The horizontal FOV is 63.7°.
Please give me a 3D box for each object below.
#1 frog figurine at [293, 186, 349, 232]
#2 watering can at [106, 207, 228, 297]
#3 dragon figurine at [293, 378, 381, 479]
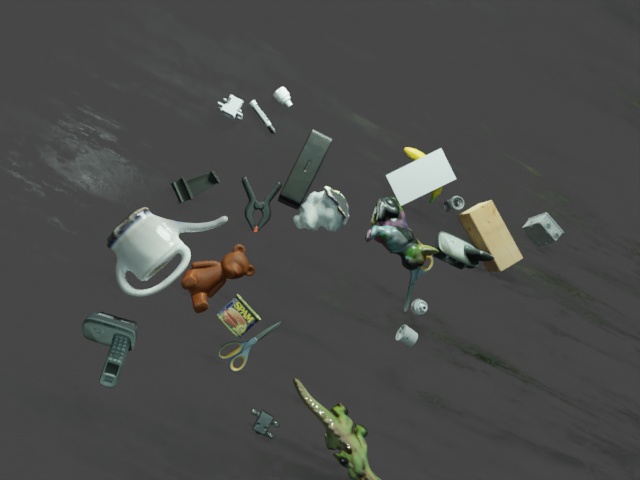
[{"bbox_3d":[0.005,-0.079,1.563,0.157,0.125,0.136,-36,101,25],"label":"frog figurine"},{"bbox_3d":[-0.450,-0.004,1.464,0.224,0.103,0.350,45,80,-1],"label":"watering can"},{"bbox_3d":[0.067,0.564,1.418,0.122,0.242,0.409,-45,94,-5],"label":"dragon figurine"}]
